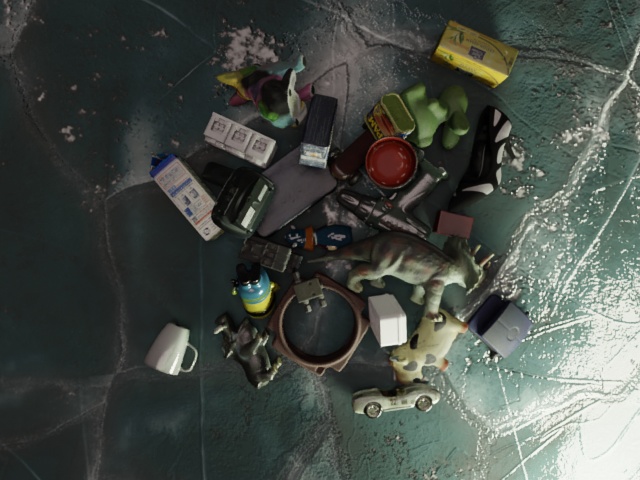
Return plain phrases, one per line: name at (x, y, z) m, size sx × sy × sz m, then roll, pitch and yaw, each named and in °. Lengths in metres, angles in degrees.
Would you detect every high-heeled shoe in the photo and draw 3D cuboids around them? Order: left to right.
high-heeled shoe at (0.351, -0.185, 1.211) m, size 0.249 × 0.086 × 0.145 m, roll -42°, pitch 109°, yaw -16°

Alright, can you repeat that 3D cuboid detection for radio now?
radio at (-0.077, -0.113, 1.229) m, size 0.229 × 0.073 × 0.131 m, roll -36°, pitch 91°, yaw 2°

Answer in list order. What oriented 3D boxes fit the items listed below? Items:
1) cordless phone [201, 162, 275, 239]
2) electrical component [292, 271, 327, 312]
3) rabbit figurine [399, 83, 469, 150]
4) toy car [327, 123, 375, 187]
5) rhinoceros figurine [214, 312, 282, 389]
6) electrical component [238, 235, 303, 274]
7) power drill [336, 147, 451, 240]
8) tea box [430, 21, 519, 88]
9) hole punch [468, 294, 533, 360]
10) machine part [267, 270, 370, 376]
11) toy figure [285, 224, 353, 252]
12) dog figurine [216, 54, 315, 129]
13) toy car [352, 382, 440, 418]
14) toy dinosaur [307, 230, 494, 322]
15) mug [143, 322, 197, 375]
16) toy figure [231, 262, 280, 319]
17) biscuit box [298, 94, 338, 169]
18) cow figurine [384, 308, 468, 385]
cordless phone at (-0.203, -0.097, 1.163) m, size 0.184 × 0.088 × 0.146 m, roll 22°, pitch 79°, yaw 26°
electrical component at (-0.024, 0.107, 1.168) m, size 0.063 × 0.021 × 0.094 m, roll -20°, pitch 88°, yaw 0°
rabbit figurine at (0.270, -0.288, 1.204) m, size 0.170 × 0.121 × 0.159 m, roll -27°, pitch 76°, yaw -17°
toy car at (0.095, -0.203, 1.217) m, size 0.089 × 0.053 × 0.202 m, roll 44°, pitch 62°, yaw 1°
rhinoceros figurine at (-0.168, 0.247, 1.234) m, size 0.112 × 0.073 × 0.190 m, roll -32°, pitch 92°, yaw 11°
electrical component at (-0.106, 0.032, 1.207) m, size 0.134 × 0.115 × 0.058 m, roll 18°, pitch 92°, yaw 1°
power drill at (0.180, -0.109, 1.224) m, size 0.232 × 0.086 × 0.207 m, roll 36°, pitch 86°, yaw -1°
tea box at (0.346, -0.417, 1.214) m, size 0.170 × 0.098 × 0.068 m, roll 23°, pitch 90°, yaw 2°
hole punch at (0.417, 0.198, 1.220) m, size 0.116 × 0.092 × 0.142 m, roll 40°, pitch 87°, yaw -3°
machine part at (-0.003, 0.187, 1.222) m, size 0.201 × 0.087 × 0.201 m, roll 32°, pitch 90°, yaw -1°
toy figure at (-0.003, -0.003, 1.234) m, size 0.155 × 0.064 × 0.057 m, roll -3°, pitch 123°, yaw 3°
dog figurine at (-0.131, -0.320, 1.175) m, size 0.219 × 0.108 × 0.191 m, roll 2°, pitch 52°, yaw 26°
toy car at (0.172, 0.362, 1.226) m, size 0.202 × 0.073 × 0.056 m, roll -8°, pitch 91°, yaw 0°
toy dinosaur at (0.188, 0.045, 1.173) m, size 0.405 × 0.131 × 0.192 m, roll 19°, pitch 104°, yaw -1°
mug at (-0.332, 0.247, 1.226) m, size 0.110 × 0.080 × 0.107 m, roll 19°, pitch 82°, yaw 6°
toy figure at (-0.145, 0.112, 1.181) m, size 0.082 × 0.180 × 0.089 m, roll 18°, pitch 68°, yaw 11°
biscuit box at (-0.002, -0.242, 1.174) m, size 0.063 × 0.059 × 0.203 m, roll 10°, pitch 45°, yaw 0°
cow figurine at (0.233, 0.242, 1.222) m, size 0.127 × 0.085 × 0.195 m, roll 29°, pitch 92°, yaw -6°
